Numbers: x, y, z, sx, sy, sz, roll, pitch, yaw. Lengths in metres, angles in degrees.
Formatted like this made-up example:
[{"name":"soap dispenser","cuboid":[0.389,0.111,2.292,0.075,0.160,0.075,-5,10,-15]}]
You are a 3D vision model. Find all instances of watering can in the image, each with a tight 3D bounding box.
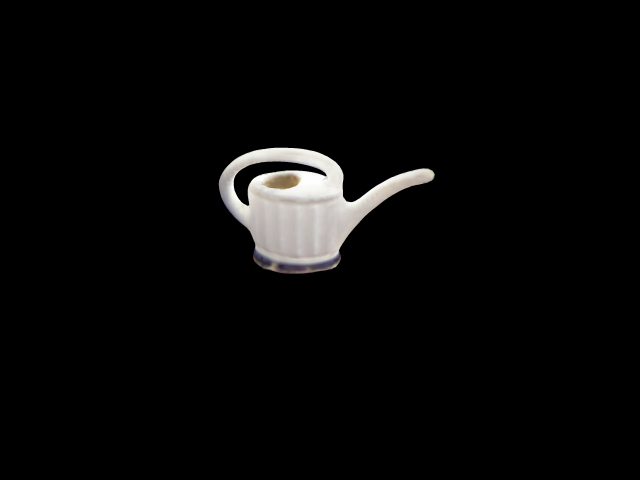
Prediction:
[{"name":"watering can","cuboid":[0.003,-0.043,0.850,0.348,0.219,0.106,6,34,9]}]
